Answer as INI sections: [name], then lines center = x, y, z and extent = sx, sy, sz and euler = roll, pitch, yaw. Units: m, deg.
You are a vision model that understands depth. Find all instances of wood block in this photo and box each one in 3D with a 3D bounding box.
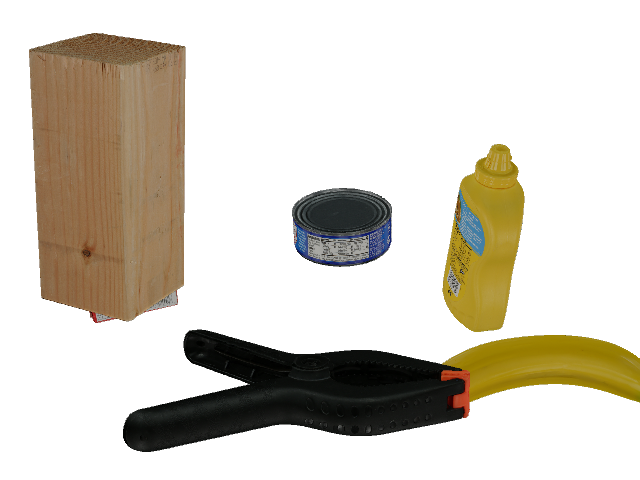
[wood block]
center = -0.168, -0.053, 0.857
extent = 0.091, 0.206, 0.090
euler = 13, 24, 21

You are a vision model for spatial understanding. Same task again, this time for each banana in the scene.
[banana]
center = 0.165, 0.099, 0.795
extent = 0.197, 0.037, 0.069
euler = 2, 32, -7

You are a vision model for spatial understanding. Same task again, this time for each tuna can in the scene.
[tuna can]
center = 0.019, -0.012, 0.915
extent = 0.086, 0.034, 0.086
euler = -2, 28, 1

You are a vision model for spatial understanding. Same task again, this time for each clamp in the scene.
[clamp]
center = -0.011, 0.092, 0.692
extent = 0.210, 0.036, 0.164
euler = -1, 15, 0

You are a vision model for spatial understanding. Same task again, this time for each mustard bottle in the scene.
[mustard bottle]
center = 0.164, -0.009, 1.062
extent = 0.058, 0.192, 0.096
euler = -4, 36, -11

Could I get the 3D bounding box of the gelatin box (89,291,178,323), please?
[gelatin box]
center = -0.197, 0.042, 1.091
extent = 0.089, 0.030, 0.073
euler = -12, 41, -13
